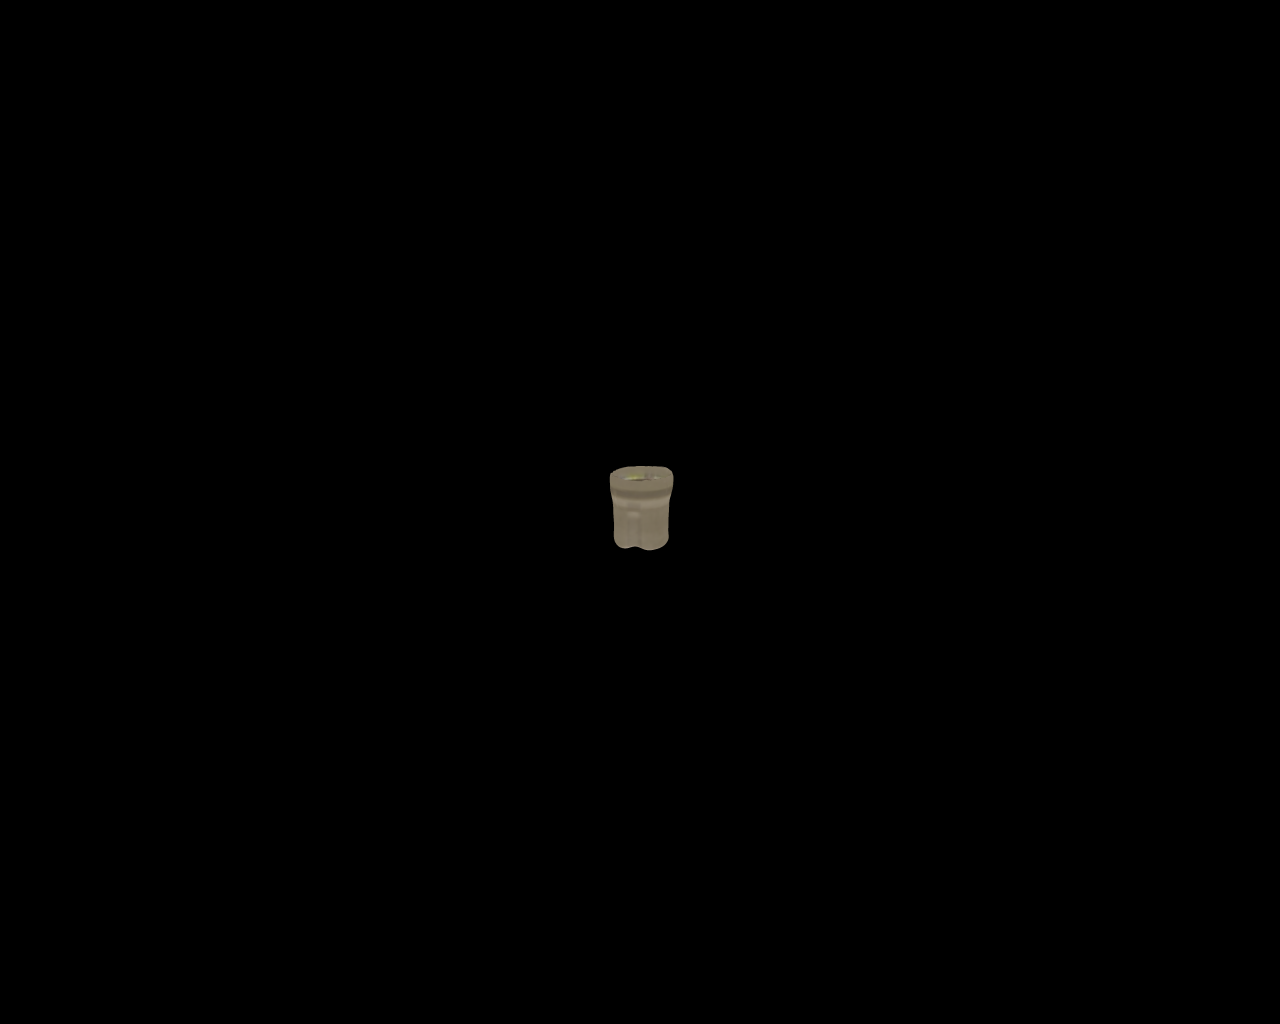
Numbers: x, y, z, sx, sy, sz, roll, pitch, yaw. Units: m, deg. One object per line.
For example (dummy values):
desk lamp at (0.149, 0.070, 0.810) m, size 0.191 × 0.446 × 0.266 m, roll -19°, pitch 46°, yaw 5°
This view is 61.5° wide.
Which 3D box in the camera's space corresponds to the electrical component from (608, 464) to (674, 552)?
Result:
electrical component at (0.001, -0.003, 0.650) m, size 0.040 × 0.046 × 0.040 m, roll 0°, pitch 15°, yaw 0°
